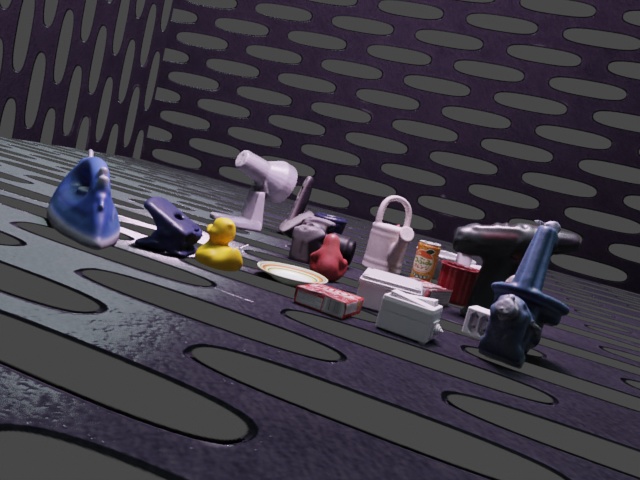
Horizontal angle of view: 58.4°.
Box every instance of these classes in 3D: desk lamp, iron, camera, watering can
[{"bbox_3d":[-0.181,-0.137,1.618,0.204,0.213,0.117,8,9,-40],"label":"desk lamp"},{"bbox_3d":[-0.397,-0.079,1.003,0.119,0.141,0.257,10,8,-33],"label":"iron"},{"bbox_3d":[0.012,0.005,1.333,0.136,0.101,0.143,15,7,10],"label":"camera"},{"bbox_3d":[0.181,-0.014,1.436,0.101,0.194,0.172,8,9,-41],"label":"watering can"}]

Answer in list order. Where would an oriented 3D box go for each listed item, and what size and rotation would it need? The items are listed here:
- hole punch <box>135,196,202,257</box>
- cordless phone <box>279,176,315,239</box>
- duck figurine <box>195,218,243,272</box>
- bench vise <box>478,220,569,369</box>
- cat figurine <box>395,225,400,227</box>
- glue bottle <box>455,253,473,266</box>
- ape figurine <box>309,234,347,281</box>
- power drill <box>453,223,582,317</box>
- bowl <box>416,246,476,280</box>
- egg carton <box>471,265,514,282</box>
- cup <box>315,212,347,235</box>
[{"bbox_3d":[-0.267,-0.025,1.041,0.101,0.091,0.109,14,7,2],"label":"hole punch"},{"bbox_3d":[-0.054,-0.095,1.660,0.094,0.185,0.147,12,7,-14],"label":"cordless phone"},{"bbox_3d":[-0.173,0.004,1.014,0.078,0.086,0.104,8,9,-43],"label":"duck figurine"},{"bbox_3d":[0.323,0.078,0.863,0.121,0.220,0.208,16,7,14],"label":"bench vise"},{"bbox_3d":[0.189,0.013,1.562,0.067,0.118,0.128,15,7,9],"label":"cat figurine"},{"bbox_3d":[0.358,0.044,1.418,0.037,0.173,0.078,15,7,6],"label":"glue bottle"},{"bbox_3d":[0.019,0.033,1.150,0.077,0.092,0.076,15,7,11],"label":"ape figurine"},{"bbox_3d":[0.361,0.064,1.107,0.229,0.208,0.076,15,7,9],"label":"power drill"},{"bbox_3d":[0.335,0.072,1.562,0.167,0.075,0.167,14,7,-1],"label":"bowl"},{"bbox_3d":[0.442,0.111,1.479,0.151,0.069,0.107,11,8,-28],"label":"egg carton"},{"bbox_3d":[0.013,-0.025,1.604,0.092,0.095,0.117,9,8,-35],"label":"cup"}]
